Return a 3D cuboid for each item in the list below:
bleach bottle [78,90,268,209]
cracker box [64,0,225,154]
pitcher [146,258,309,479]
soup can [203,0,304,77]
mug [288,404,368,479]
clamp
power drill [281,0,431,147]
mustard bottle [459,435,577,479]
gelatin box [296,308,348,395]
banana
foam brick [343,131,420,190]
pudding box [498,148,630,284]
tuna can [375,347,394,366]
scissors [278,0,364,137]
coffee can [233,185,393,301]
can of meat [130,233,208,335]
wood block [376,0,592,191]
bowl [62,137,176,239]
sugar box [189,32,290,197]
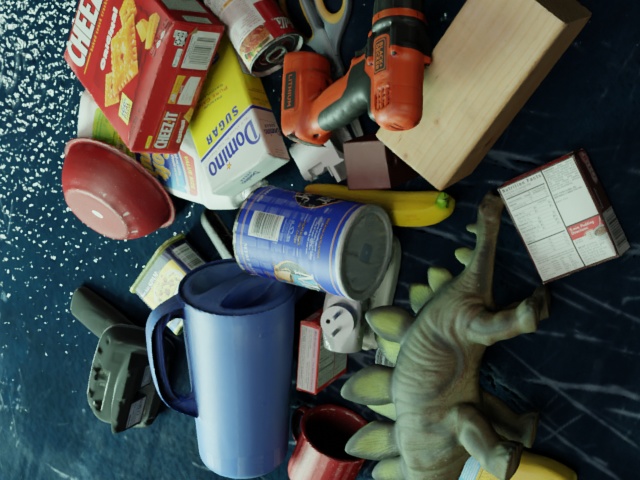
[{"bbox_3d":[-0.173,-0.106,1.279,0.251,0.068,0.103,22,118,22],"label":"bleach bottle"},{"bbox_3d":[-0.207,-0.223,1.210,0.214,0.071,0.164,50,127,38],"label":"cracker box"},{"bbox_3d":[-0.102,0.154,1.234,0.149,0.144,0.243,10,118,19],"label":"pitcher"},{"bbox_3d":[-0.074,-0.238,1.158,0.069,0.068,0.102,-44,72,34],"label":"soup can"},{"bbox_3d":[0.003,0.250,1.276,0.117,0.093,0.082,43,129,31],"label":"mug"},{"bbox_3d":[-0.057,0.062,1.277,0.165,0.036,0.210,1,108,30],"label":"clamp"},{"bbox_3d":[0.035,-0.181,1.070,0.188,0.057,0.184,-19,64,53],"label":"power drill"},{"bbox_3d":[0.180,0.254,1.183,0.192,0.058,0.096,26,116,21],"label":"mustard bottle"},{"bbox_3d":[0.004,0.124,1.239,0.030,0.073,0.089,13,112,27],"label":"gelatin box"},{"bbox_3d":[0.073,-0.041,1.150,0.198,0.069,0.037,3,63,42],"label":"banana"},{"bbox_3d":[0.067,-0.086,1.129,0.051,0.078,0.053,0,105,33],"label":"foam brick"},{"bbox_3d":[0.243,-0.023,1.068,0.090,0.039,0.113,-24,90,36],"label":"pudding box"},{"bbox_3d":[0.106,0.140,1.206,0.086,0.033,0.086,10,111,28],"label":"tuna can"},{"bbox_3d":[0.026,-0.203,1.154,0.096,0.016,0.202,-36,86,34],"label":"scissors"},{"bbox_3d":[-0.008,0.001,1.141,0.141,0.102,0.103,12,112,33],"label":"coffee can"},{"bbox_3d":[-0.177,0.057,1.337,0.084,0.057,0.102,45,123,9],"label":"can of meat"},{"bbox_3d":[0.158,-0.160,1.043,0.090,0.090,0.206,42,122,13],"label":"wood block"},{"bbox_3d":[-0.258,-0.050,1.304,0.162,0.055,0.162,24,151,14],"label":"bowl"},{"bbox_3d":[-0.105,-0.147,1.200,0.093,0.048,0.176,-31,67,30],"label":"sugar box"}]
